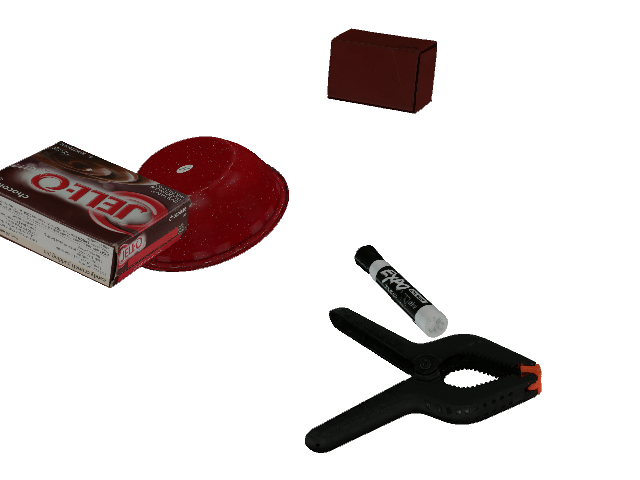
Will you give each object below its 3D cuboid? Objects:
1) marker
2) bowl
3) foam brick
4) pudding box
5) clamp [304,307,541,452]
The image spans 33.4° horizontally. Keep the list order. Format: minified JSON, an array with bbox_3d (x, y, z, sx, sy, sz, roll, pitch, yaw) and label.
[{"bbox_3d":[0.056,0.034,0.786,0.020,0.020,0.121,0,24,-25],"label":"marker"},{"bbox_3d":[-0.112,-0.044,0.949,0.162,0.055,0.162,-11,38,8],"label":"bowl"},{"bbox_3d":[0.051,-0.140,0.878,0.078,0.051,0.052,13,24,19],"label":"foam brick"},{"bbox_3d":[-0.158,-0.020,0.713,0.114,0.039,0.089,21,29,17],"label":"pudding box"},{"bbox_3d":[0.089,0.131,0.957,0.210,0.036,0.164,4,45,17],"label":"clamp"}]
